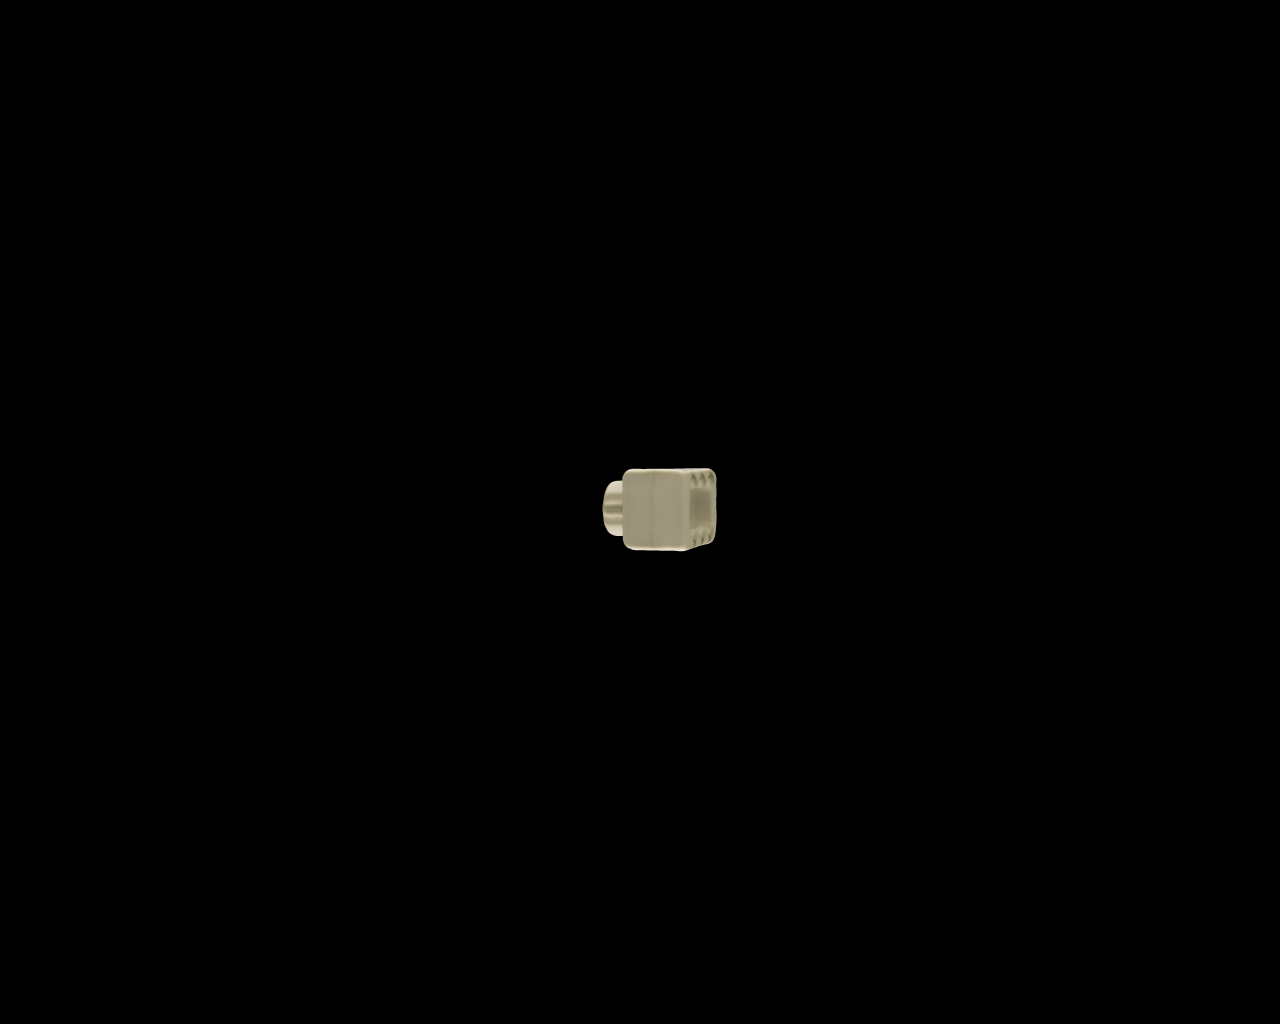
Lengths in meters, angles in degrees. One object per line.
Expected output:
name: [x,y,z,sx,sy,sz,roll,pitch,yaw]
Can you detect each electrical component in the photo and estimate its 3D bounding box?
electrical component: [0.001,-0.003,0.650,0.077,0.047,0.066,1,3,20]
